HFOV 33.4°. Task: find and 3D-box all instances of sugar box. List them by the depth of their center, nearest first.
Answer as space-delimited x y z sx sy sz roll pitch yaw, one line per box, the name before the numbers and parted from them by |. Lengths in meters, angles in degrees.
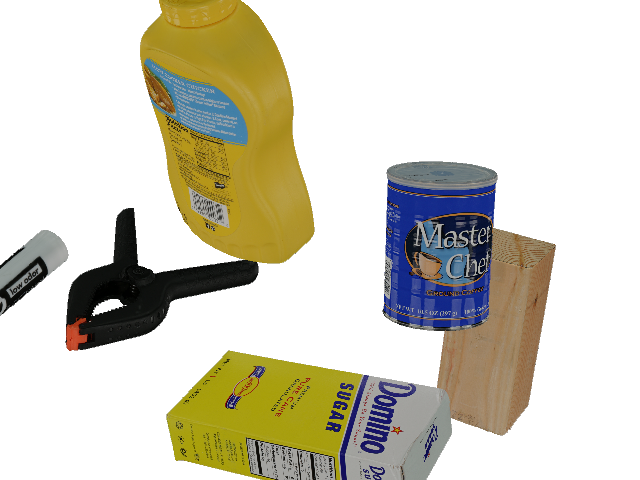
sugar box | -0.007 0.127 0.736 0.176 0.048 0.093 4 28 25

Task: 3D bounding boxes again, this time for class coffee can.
coffee can | 0.112 0.003 1.010 0.103 0.140 0.103 1 15 0

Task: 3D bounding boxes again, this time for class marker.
marker | -0.162 0.036 0.485 0.020 0.020 0.121 0 34 39

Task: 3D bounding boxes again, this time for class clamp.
clamp | -0.182 0.038 1.028 0.165 0.036 0.209 26 36 24

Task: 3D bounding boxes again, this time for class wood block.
wood block | 0.197 0.101 1.209 0.090 0.206 0.090 16 24 25

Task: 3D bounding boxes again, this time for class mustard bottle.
mustard bottle | -0.057 -0.078 0.610 0.096 0.191 0.058 28 54 33
